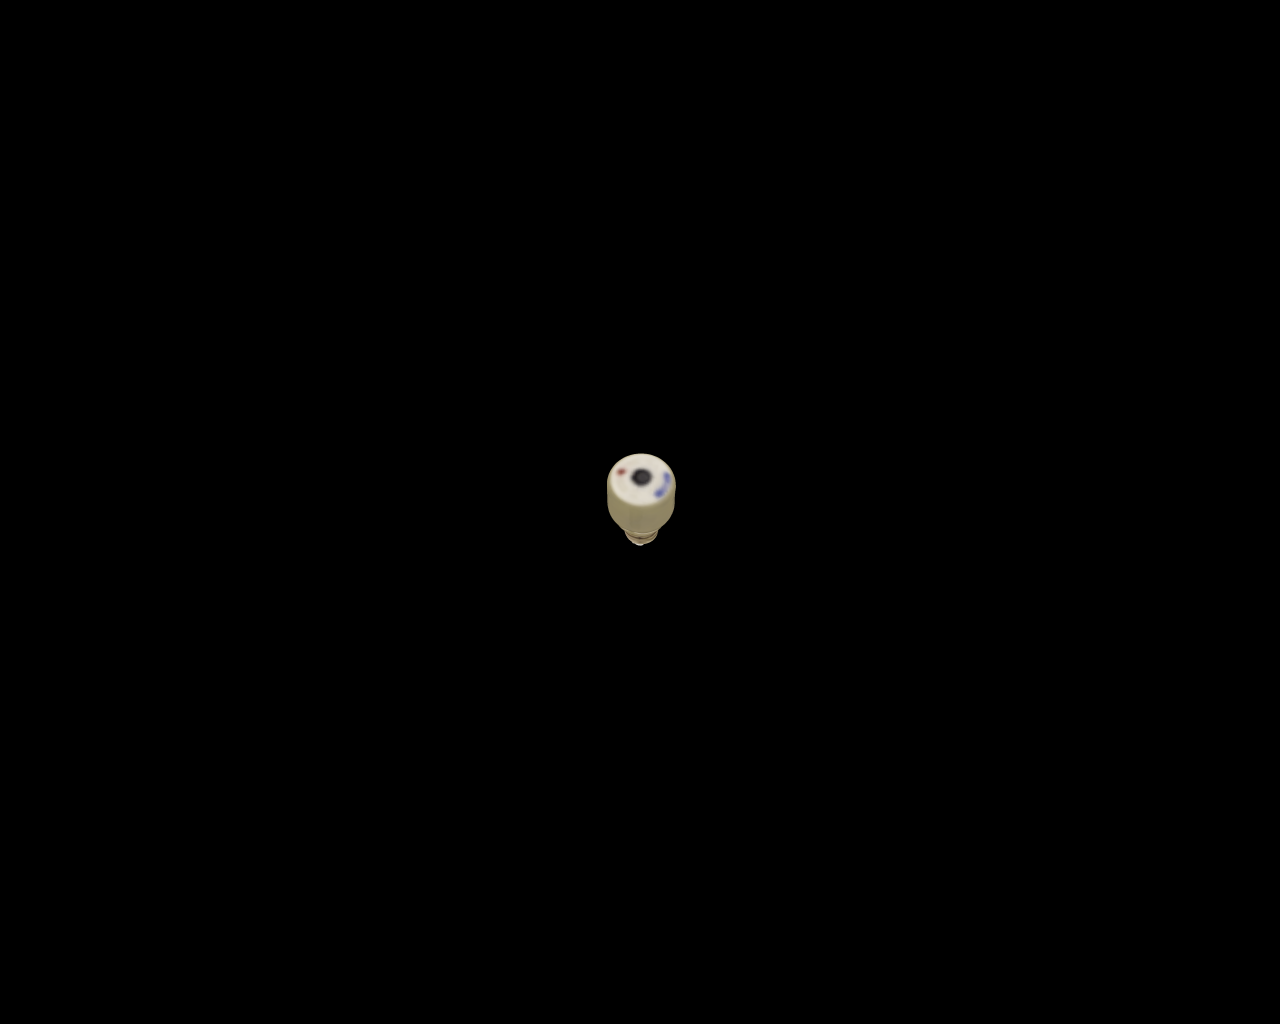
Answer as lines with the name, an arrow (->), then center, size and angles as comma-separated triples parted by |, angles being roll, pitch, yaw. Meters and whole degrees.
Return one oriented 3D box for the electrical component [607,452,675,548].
electrical component -> 0.001, -0.003, 0.650 | 0.040, 0.040, 0.078 | 0, -32, 0
